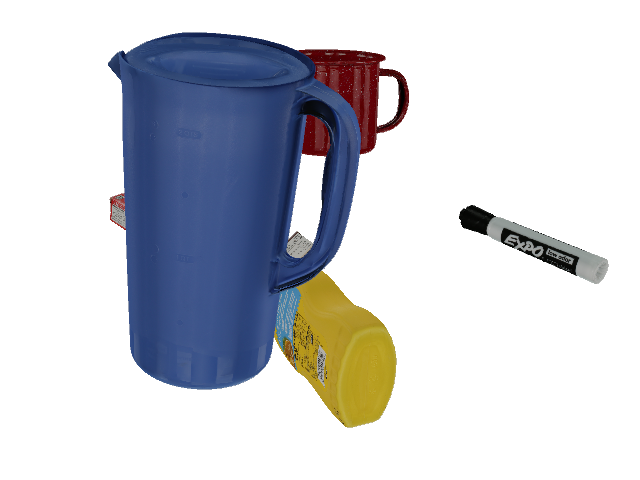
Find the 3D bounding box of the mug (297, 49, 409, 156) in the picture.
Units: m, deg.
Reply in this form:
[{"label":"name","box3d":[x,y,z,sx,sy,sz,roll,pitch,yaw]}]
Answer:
[{"label":"mug","box3d":[0.020,-0.120,0.924,0.117,0.081,0.093,-4,17,-15]}]

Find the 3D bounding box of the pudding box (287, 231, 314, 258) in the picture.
[{"label":"pudding box","box3d":[-0.053,0.050,1.250,0.039,0.090,0.113,32,30,5]}]

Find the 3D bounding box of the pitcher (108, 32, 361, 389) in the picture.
[{"label":"pitcher","box3d":[-0.070,-0.017,0.761,0.144,0.243,0.149,-6,27,-23]}]

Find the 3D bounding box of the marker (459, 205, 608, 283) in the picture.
[{"label":"marker","box3d":[0.151,0.001,0.774,0.121,0.020,0.020,26,17,38]}]

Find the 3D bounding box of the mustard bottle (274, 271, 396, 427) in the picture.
[{"label":"mustard bottle","box3d":[-0.003,0.079,0.952,0.058,0.096,0.192,-11,27,-24]}]

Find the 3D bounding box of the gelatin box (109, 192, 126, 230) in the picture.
[{"label":"gelatin box","box3d":[-0.153,-0.025,1.057,0.089,0.030,0.073,30,35,31]}]
